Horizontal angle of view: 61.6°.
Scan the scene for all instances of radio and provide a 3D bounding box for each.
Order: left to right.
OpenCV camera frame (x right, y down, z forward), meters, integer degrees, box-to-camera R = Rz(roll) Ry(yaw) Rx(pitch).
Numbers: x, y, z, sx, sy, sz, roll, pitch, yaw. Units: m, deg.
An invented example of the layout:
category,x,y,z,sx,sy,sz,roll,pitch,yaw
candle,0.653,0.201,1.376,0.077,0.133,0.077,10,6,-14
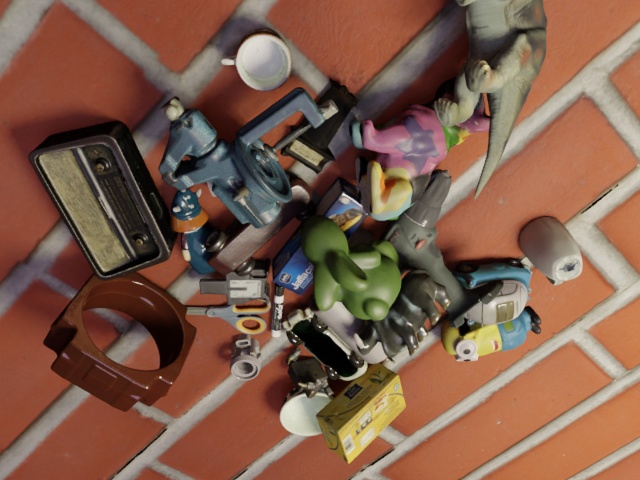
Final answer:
category,x,y,z,sx,sy,sz,roll,pitch,yaw
radio,-0.319,-0.058,0.820,0.131,0.073,0.229,-15,121,4

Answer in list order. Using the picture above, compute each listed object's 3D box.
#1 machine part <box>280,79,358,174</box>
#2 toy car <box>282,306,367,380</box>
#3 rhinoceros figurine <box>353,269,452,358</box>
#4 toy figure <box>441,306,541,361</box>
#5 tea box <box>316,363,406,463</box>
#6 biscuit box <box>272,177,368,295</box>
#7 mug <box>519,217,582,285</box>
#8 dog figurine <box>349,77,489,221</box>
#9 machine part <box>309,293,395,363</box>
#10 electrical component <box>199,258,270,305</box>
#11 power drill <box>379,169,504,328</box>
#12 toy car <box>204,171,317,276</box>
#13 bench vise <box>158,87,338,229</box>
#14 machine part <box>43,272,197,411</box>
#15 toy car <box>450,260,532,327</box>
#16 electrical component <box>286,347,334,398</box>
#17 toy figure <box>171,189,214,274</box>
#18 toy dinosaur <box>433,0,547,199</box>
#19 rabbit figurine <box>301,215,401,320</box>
category,x,y,z,sx,sy,sz,roll,pitch,yaw
machine part,0.004,-0.168,0.804,0.084,0.039,0.138,29,117,-11
toy car,0.012,0.196,1.011,0.073,0.056,0.201,-33,117,22
rhinoceros figurine,0.124,0.127,0.866,0.112,0.073,0.190,41,126,9
toy figure,0.317,0.171,1.008,0.180,0.089,0.082,-19,109,-3
tea box,0.082,0.330,1.040,0.169,0.068,0.098,-34,126,-30
biscuit box,-0.002,-0.003,0.887,0.063,0.059,0.202,30,115,-21
mug,0.396,0.031,0.914,0.081,0.107,0.109,-8,119,2
dog figurine,0.162,-0.133,0.789,0.219,0.108,0.191,-9,98,-4
machine part,0.060,0.147,0.973,0.079,0.079,0.243,-36,118,16
electrical component,-0.145,0.073,0.928,0.119,0.048,0.074,-2,121,-3
power drill,0.195,0.029,0.873,0.207,0.086,0.232,41,120,3
toy car,-0.097,-0.024,0.859,0.202,0.053,0.089,-42,129,6
bench vise,-0.092,-0.134,0.734,0.241,0.129,0.223,-32,106,16
machine part,-0.316,0.156,0.868,0.201,0.201,0.087,37,119,-15
toy car,0.305,0.102,0.952,0.162,0.103,0.109,-7,122,1
electrical component,-0.024,0.253,1.022,0.078,0.102,0.045,-3,131,-30
toy figure,-0.204,-0.016,0.862,0.058,0.064,0.154,-3,123,16
toy dinosaur,0.234,-0.270,0.682,0.192,0.131,0.404,-23,121,-18
rabbit figurine,0.029,0.043,0.808,0.121,0.159,0.170,-37,111,25
